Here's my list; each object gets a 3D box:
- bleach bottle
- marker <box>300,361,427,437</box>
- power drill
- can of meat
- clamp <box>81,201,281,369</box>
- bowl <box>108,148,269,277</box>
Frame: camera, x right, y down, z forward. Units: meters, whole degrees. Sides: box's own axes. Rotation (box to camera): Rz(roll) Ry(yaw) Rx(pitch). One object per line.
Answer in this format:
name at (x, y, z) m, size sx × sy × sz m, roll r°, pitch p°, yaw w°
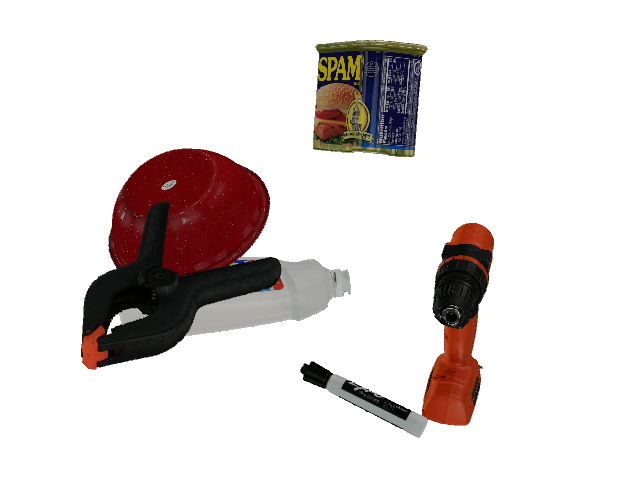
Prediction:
bleach bottle at (-0.094, 0.054, 1.180) m, size 0.250 × 0.068 × 0.102 m, roll -6°, pitch 36°, yaw -5°
marker at (0.037, 0.138, 0.940) m, size 0.121 × 0.020 × 0.020 m, roll 25°, pitch 7°, yaw 17°
power drill at (0.143, 0.095, 1.106) m, size 0.057 × 0.188 × 0.184 m, roll 10°, pitch 27°, yaw 13°
can of meat at (0.035, -0.109, 0.829) m, size 0.057 × 0.084 × 0.102 m, roll 1°, pitch 7°, yaw -28°
clamp at (-0.124, 0.030, 0.794) m, size 0.120 × 0.039 × 0.171 m, roll 29°, pitch 40°, yaw 28°
bowl at (-0.131, -0.035, 0.992) m, size 0.162 × 0.162 × 0.055 m, roll 0°, pitch -41°, yaw 21°
